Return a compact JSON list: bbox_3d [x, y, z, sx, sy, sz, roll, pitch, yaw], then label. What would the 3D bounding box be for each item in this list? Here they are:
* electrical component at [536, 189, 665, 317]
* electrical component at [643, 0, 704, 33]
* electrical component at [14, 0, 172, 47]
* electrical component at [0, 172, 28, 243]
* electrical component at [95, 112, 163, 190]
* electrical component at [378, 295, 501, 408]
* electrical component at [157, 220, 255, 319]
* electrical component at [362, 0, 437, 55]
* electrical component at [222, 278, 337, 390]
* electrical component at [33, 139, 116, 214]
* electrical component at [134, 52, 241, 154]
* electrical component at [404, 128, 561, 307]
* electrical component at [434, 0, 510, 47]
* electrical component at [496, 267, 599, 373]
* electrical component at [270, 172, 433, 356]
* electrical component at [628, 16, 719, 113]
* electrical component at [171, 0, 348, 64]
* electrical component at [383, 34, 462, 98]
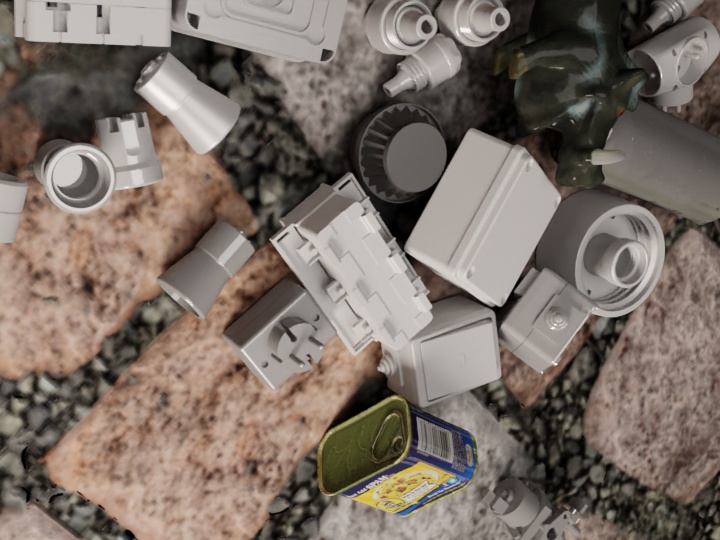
[{"bbox_3d":[0.213,-0.011,0.925,0.108,0.060,0.108,-8,107,-27],"label":"electrical component"},{"bbox_3d":[0.264,-0.224,0.909,0.061,0.035,0.035,-44,120,-9],"label":"electrical component"},{"bbox_3d":[-0.168,-0.172,0.676,0.089,0.050,0.055,-4,106,-28],"label":"electrical component"},{"bbox_3d":[-0.279,-0.033,0.651,0.138,0.052,0.073,12,98,-31],"label":"electrical component"},{"bbox_3d":[-0.155,-0.079,0.716,0.040,0.040,0.046,-15,105,-25],"label":"electrical component"},{"bbox_3d":[0.061,0.067,0.862,0.096,0.061,0.061,-18,111,-24],"label":"electrical component"},{"bbox_3d":[-0.106,-0.003,0.763,0.065,0.044,0.044,-50,121,-14],"label":"electrical component"},{"bbox_3d":[0.033,-0.177,0.778,0.043,0.062,0.043,-8,107,-27],"label":"electrical component"},{"bbox_3d":[-0.051,0.052,0.786,0.066,0.077,0.047,-42,119,-13],"label":"electrical component"},{"bbox_3d":[-0.186,-0.063,0.687,0.044,0.065,0.044,-7,106,-26],"label":"electrical component"},{"bbox_3d":[-0.119,-0.115,0.725,0.065,0.044,0.044,40,83,-26],"label":"electrical component"},{"bbox_3d":[0.097,-0.038,0.831,0.108,0.056,0.109,-61,153,-2],"label":"electrical component"},{"bbox_3d":[0.087,-0.189,0.805,0.043,0.062,0.043,-8,107,-27],"label":"electrical component"},{"bbox_3d":[0.148,0.039,0.880,0.061,0.096,0.061,37,83,7],"label":"electrical component"},{"bbox_3d":[0.000,0.000,0.808,0.079,0.063,0.121,-41,119,-13],"label":"electrical component"},{"bbox_3d":[0.267,-0.166,0.920,0.077,0.044,0.079,-31,128,-26],"label":"electrical component"},{"bbox_3d":[-0.070,-0.187,0.721,0.113,0.057,0.078,8,99,-30],"label":"electrical component"},{"bbox_3d":[0.045,-0.150,0.809,0.061,0.035,0.035,-35,118,-14],"label":"electrical component"}]
